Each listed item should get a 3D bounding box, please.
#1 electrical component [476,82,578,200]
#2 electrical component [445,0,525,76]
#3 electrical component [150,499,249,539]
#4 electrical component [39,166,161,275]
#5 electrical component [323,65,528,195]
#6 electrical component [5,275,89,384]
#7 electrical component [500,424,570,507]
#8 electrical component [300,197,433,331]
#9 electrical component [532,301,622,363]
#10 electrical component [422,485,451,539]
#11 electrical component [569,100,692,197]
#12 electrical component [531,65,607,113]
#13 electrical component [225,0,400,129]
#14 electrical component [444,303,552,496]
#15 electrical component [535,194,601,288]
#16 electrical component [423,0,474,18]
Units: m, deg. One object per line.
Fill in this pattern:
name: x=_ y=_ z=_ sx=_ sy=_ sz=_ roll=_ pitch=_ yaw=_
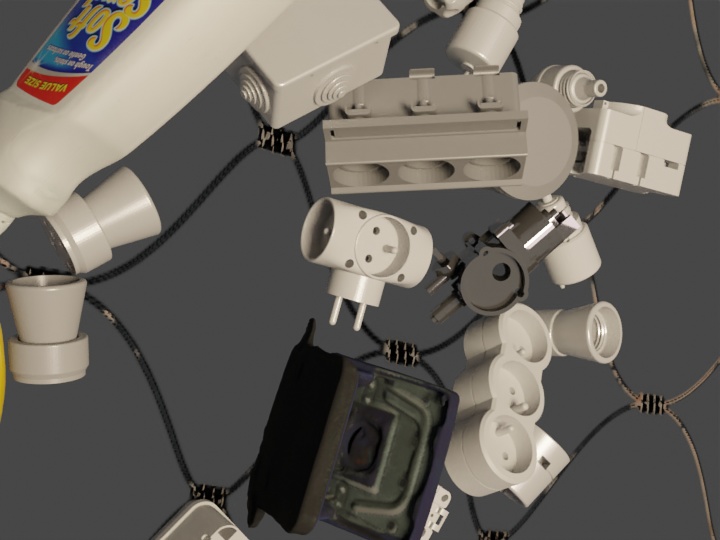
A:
electrical component: x=0.108 y=-0.090 z=0.750 sx=0.080 sy=0.051 sz=0.080 roll=-5 pitch=100 yaw=-29
electrical component: x=0.090 y=-0.167 z=0.735 sx=0.040 sy=0.040 sz=0.078 roll=35 pitch=80 yaw=-29
electrical component: x=-0.088 y=0.210 z=0.681 sx=0.078 sy=0.057 sz=0.113 roll=-45 pitch=116 yaw=-16
electrical component: x=-0.149 y=-0.028 z=0.619 sx=0.055 sy=0.045 sz=0.045 roll=-31 pitch=111 yaw=-21
electrical component: x=0.040 y=-0.088 z=0.677 sx=0.121 sy=0.078 sz=0.063 roll=-2 pitch=69 yaw=3
electrical component: x=-0.178 y=0.033 z=0.612 sx=0.045 sy=0.045 sz=0.055 roll=-4 pitch=100 yaw=-29
electrical component: x=0.117 y=0.140 z=0.788 sx=0.047 sy=0.055 sz=0.055 roll=-48 pitch=117 yaw=-11
electrical component: x=0.000 y=0.000 z=0.706 sx=0.077 sy=0.044 sz=0.079 roll=15 pitch=90 yaw=-30
electrical component: x=0.152 y=0.046 z=0.786 sx=0.044 sy=0.065 sz=0.044 roll=4 pitch=85 yaw=-44
electrical component: x=0.024 y=0.152 z=0.732 sx=0.081 sy=0.064 sz=0.042 roll=35 pitch=81 yaw=-29
electrical component: x=0.195 y=-0.091 z=0.799 sx=0.089 sy=0.050 sz=0.055 roll=10 pitch=92 yaw=-30
electrical component: x=0.150 y=-0.128 z=0.762 sx=0.035 sy=0.061 sz=0.035 roll=-5 pitch=100 yaw=-29
electrical component: x=-0.039 y=-0.142 z=0.639 sx=0.100 sy=0.048 sz=0.099 roll=-31 pitch=71 yaw=-22
electrical component: x=0.085 y=0.093 z=0.751 sx=0.052 sy=0.074 sz=0.138 roll=34 pitch=50 yaw=-22
electrical component: x=0.148 y=-0.026 z=0.787 sx=0.040 sy=0.040 sz=0.078 roll=-34 pitch=112 yaw=-21
electrical component: x=0.070 y=-0.198 z=0.722 sx=0.061 sy=0.035 sz=0.035 roll=-40 pitch=114 yaw=-20
